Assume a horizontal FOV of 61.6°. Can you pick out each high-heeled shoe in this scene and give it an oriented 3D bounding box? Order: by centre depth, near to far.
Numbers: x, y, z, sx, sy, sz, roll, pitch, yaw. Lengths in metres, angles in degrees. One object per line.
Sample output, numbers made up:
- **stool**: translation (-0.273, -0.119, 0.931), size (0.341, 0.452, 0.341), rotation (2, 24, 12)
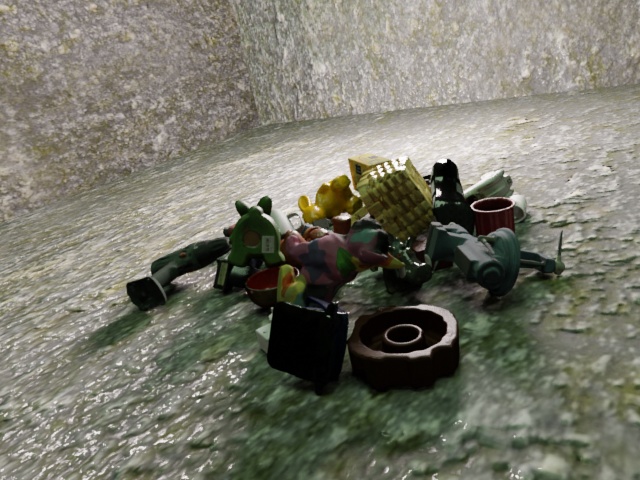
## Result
- **high-heeled shoe**: translation (0.288, -0.070, 1.198), size (0.086, 0.248, 0.145), rotation (-2, -13, 6)

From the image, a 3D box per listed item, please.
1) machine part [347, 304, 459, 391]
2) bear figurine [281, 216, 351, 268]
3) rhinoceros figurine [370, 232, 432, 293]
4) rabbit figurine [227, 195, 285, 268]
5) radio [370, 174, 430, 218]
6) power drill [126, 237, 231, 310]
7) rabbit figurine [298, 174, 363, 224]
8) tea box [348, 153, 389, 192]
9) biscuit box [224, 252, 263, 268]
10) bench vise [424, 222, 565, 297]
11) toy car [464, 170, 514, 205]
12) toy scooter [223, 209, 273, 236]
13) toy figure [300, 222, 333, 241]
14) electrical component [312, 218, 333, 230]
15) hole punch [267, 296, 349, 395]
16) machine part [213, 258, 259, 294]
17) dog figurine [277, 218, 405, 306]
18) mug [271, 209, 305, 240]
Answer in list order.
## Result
- **machine part**: translation (0.129, 0.159, 0.821), size (0.179, 0.056, 0.179), rotation (-10, 20, 3)
- **bear figurine**: translation (-0.029, 0.010, 1.210), size (0.196, 0.131, 0.120), rotation (14, 32, 39)
- **rhinoceros figurine**: translation (0.154, 0.039, 1.041), size (0.073, 0.112, 0.190), rotation (-14, 26, -15)
- **rabbit figurine**: translation (-0.147, -0.014, 1.191), size (0.121, 0.159, 0.170), rotation (-9, 0, -3)
- **radio**: translation (0.245, -0.114, 1.456), size (0.230, 0.073, 0.131), rotation (-16, 20, -10)
- **power drill**: translation (-0.333, 0.068, 1.243), size (0.232, 0.085, 0.207), rotation (-17, 23, 31)
- **rabbit figurine**: translation (0.006, -0.094, 1.495), size (0.163, 0.121, 0.173), rotation (6, 46, 47)
- **tea box**: translation (0.138, -0.172, 1.438), size (0.068, 0.098, 0.170), rotation (-16, 17, -10)
- **biscuit box**: translation (-0.174, 0.035, 1.314), size (0.059, 0.062, 0.203), rotation (-7, 20, 15)
- **bench vise**: translation (0.321, 0.030, 0.981), size (0.241, 0.128, 0.224), rotation (6, 8, -9)
- **toy car**: translation (0.363, -0.089, 1.257), size (0.202, 0.073, 0.056), rotation (-32, 17, 1)
- **toy scooter**: translation (-0.162, -0.046, 1.461), size (0.184, 0.075, 0.135), rotation (-21, 1, -43)
- **toy figure**: translation (-0.003, -0.006, 1.319), size (0.058, 0.064, 0.155), rotation (-43, 35, -18)
- **electrical component**: translation (0.006, -0.025, 1.401), size (0.094, 0.021, 0.063), rotation (-12, 48, -4)
- **hole punch**: translation (-0.007, 0.151, 0.827), size (0.116, 0.142, 0.092), rotation (13, 5, 30)
- **machine part**: translation (-0.173, 0.083, 1.185), size (0.139, 0.084, 0.039), rotation (7, -7, 22)
- **dog figurine**: translation (0.038, 0.055, 0.974), size (0.219, 0.191, 0.108), rotation (2, -13, 37)
- **mug**: translation (-0.094, -0.032, 1.341), size (0.109, 0.080, 0.107), rotation (-38, 51, 15)
